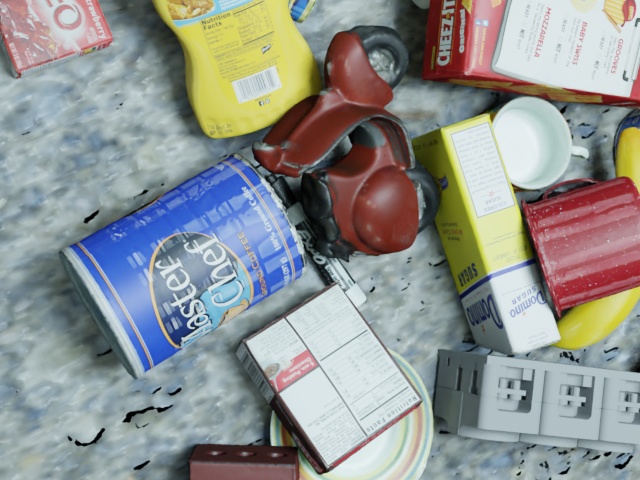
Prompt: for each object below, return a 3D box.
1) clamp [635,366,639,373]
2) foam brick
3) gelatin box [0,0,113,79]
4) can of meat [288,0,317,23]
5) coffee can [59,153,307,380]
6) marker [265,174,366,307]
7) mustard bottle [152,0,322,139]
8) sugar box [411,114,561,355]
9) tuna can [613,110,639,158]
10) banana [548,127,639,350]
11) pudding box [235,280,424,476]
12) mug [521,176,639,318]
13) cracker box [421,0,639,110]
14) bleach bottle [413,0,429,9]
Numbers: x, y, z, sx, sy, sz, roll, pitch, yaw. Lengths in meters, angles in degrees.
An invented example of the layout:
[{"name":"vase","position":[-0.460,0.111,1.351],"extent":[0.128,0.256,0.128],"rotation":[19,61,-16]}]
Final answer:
[{"name":"clamp","position":[0.316,0.025,0.859],"extent":[0.210,0.036,0.164],"rotation":[-20,91,18]},{"name":"foam brick","position":[-0.053,0.178,0.764],"extent":[0.078,0.053,0.051],"rotation":[2,91,1]},{"name":"gelatin box","position":[-0.198,-0.169,0.758],"extent":[0.073,0.030,0.089],"rotation":[-23,95,-17]},{"name":"can of meat","position":[-0.030,-0.221,0.782],"extent":[0.083,0.057,0.102],"rotation":[22,116,-18]},{"name":"coffee can","position":[-0.094,0.017,0.744],"extent":[0.140,0.103,0.103],"rotation":[-31,97,-16]},{"name":"marker","position":[-0.005,0.001,0.816],"extent":[0.020,0.020,0.121],"rotation":[-37,98,-15]},{"name":"mustard bottle","position":[-0.067,-0.170,0.739],"extent":[0.096,0.058,0.191],"rotation":[-21,125,-4]},{"name":"sugar box","position":[0.123,-0.003,0.816],"extent":[0.048,0.093,0.176],"rotation":[-17,92,-10]},{"name":"tuna can","position":[0.295,-0.076,0.903],"extent":[0.086,0.034,0.086],"rotation":[1,88,-17]},{"name":"banana","position":[0.230,0.010,0.845],"extent":[0.070,0.037,0.198],"rotation":[27,93,15]},{"name":"pudding box","position":[0.006,0.100,0.778],"extent":[0.090,0.039,0.113],"rotation":[-31,79,-20]},{"name":"mug","position":[0.201,-0.005,0.798],"extent":[0.081,0.117,0.093],"rotation":[-18,127,11]},{"name":"cracker box","position":[0.187,-0.188,0.796],"extent":[0.213,0.072,0.164],"rotation":[3,94,-26]},{"name":"bleach bottle","position":[0.022,-0.298,0.815],"extent":[0.250,0.068,0.102],"rotation":[39,80,-9]}]
